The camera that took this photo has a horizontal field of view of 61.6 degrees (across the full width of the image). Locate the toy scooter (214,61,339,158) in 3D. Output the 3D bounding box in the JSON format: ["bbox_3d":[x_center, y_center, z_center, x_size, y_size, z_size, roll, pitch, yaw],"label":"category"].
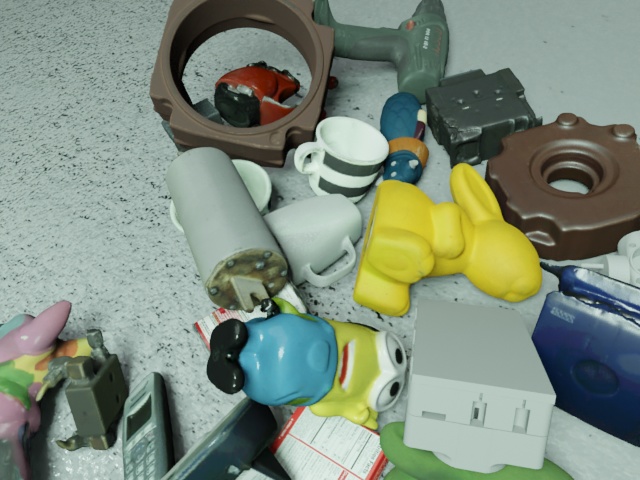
[{"bbox_3d":[-0.046,-0.197,0.742,0.184,0.075,0.135,26,63,6],"label":"toy scooter"}]

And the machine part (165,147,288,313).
[{"bbox_3d":[-0.095,-0.016,0.525,0.079,0.079,0.243,-26,47,-8],"label":"machine part"}]

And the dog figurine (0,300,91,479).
[{"bbox_3d":[-0.287,0.164,0.493,0.192,0.108,0.219,22,56,30],"label":"dog figurine"}]

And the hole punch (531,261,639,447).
[{"bbox_3d":[0.226,0.090,0.424,0.142,0.115,0.092,28,70,32],"label":"hole punch"}]

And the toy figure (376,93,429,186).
[{"bbox_3d":[0.103,-0.117,0.661,0.058,0.064,0.154,17,54,-16],"label":"toy figure"}]

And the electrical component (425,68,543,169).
[{"bbox_3d":[0.197,-0.160,0.675,0.115,0.058,0.134,-14,49,0],"label":"electrical component"}]

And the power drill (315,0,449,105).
[{"bbox_3d":[0.088,-0.298,0.781,0.207,0.086,0.232,12,55,-13],"label":"power drill"}]

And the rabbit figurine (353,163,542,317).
[{"bbox_3d":[0.130,0.008,0.534,0.173,0.121,0.162,14,45,7],"label":"rabbit figurine"}]

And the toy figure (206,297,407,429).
[{"bbox_3d":[-0.006,0.095,0.439,0.089,0.180,0.082,36,108,54],"label":"toy figure"}]

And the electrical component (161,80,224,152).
[{"bbox_3d":[-0.169,-0.154,0.721,0.075,0.119,0.048,-30,49,-15],"label":"electrical component"}]

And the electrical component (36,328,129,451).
[{"bbox_3d":[-0.219,0.145,0.501,0.045,0.102,0.078,-7,24,3],"label":"electrical component"}]

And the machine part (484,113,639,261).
[{"bbox_3d":[0.267,-0.060,0.574,0.179,0.056,0.179,-8,50,9],"label":"machine part"}]

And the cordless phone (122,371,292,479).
[{"bbox_3d":[-0.113,0.161,0.459,0.146,0.088,0.184,-46,35,6],"label":"cordless phone"}]

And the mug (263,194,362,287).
[{"bbox_3d":[-0.001,-0.002,0.577,0.107,0.080,0.110,-30,45,-23],"label":"mug"}]

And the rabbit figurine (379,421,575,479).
[{"bbox_3d":[0.102,0.207,0.375,0.170,0.121,0.159,-25,39,-32],"label":"rabbit figurine"}]

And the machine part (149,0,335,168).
[{"bbox_3d":[-0.089,-0.200,0.650,0.202,0.087,0.201,12,80,-1],"label":"machine part"}]
